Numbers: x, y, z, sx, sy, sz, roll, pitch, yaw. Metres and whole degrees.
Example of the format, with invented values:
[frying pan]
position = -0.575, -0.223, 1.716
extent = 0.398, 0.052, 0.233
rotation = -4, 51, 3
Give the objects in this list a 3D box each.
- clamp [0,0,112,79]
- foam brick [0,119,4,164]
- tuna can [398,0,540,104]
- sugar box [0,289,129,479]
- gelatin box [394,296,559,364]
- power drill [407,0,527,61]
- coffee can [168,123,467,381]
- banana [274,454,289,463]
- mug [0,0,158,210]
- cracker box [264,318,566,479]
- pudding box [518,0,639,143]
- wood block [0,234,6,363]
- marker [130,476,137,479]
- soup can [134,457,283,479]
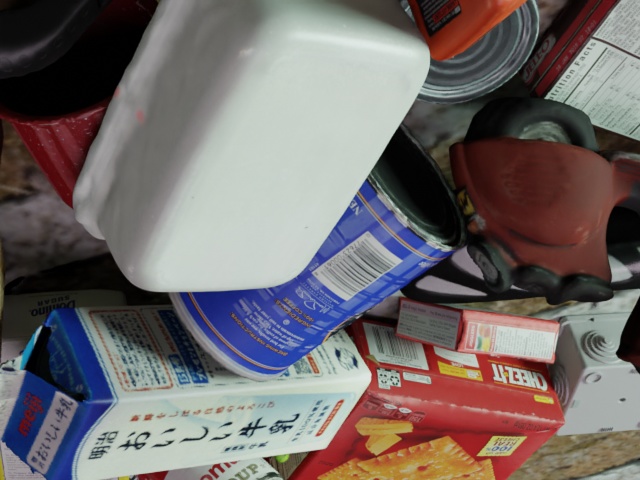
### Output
[clamp]
position = -0.174, -0.112, 0.472
extent = 0.171, 0.120, 0.039
rotation = -25, 179, -12
[foam brick]
position = -0.189, -0.046, 0.531
extent = 0.051, 0.078, 0.053
rotation = -2, 135, -9
[tuna can]
position = 0.068, -0.112, 0.549
extent = 0.086, 0.034, 0.086
rotation = -6, 137, -6
[sugar box]
position = -0.175, 0.107, 0.717
extent = 0.093, 0.048, 0.176
rotation = -2, 133, -13
[gelatin box]
position = 0.101, 0.059, 0.701
extent = 0.073, 0.089, 0.030
rotation = 9, 88, -23
[power drill]
position = 0.135, -0.136, 0.433
extent = 0.187, 0.057, 0.184
rotation = -19, 179, -10
[coffee can]
position = -0.004, 0.001, 0.600
extent = 0.140, 0.103, 0.102
rotation = -37, 131, 24
[banana]
position = -0.084, 0.173, 0.792
extent = 0.037, 0.069, 0.198
rotation = 45, 124, -6
[mug]
position = -0.095, -0.067, 0.521
extent = 0.117, 0.093, 0.081
rotation = -14, 142, 4
[cracker box]
position = 0.053, 0.160, 0.801
extent = 0.164, 0.072, 0.214
rotation = 13, 132, -24
[pudding box]
position = 0.180, -0.100, 0.583
extent = 0.113, 0.039, 0.090
rotation = 16, 133, -23
[wood block]
position = -0.281, 0.020, 0.571
extent = 0.206, 0.090, 0.091
rotation = -3, 136, -10
[marker]
position = -0.117, 0.150, 0.792
extent = 0.020, 0.020, 0.121
rotation = 21, 128, -30
[soup can]
position = -0.081, 0.150, 0.707
extent = 0.068, 0.102, 0.068
rotation = -37, 150, -27
